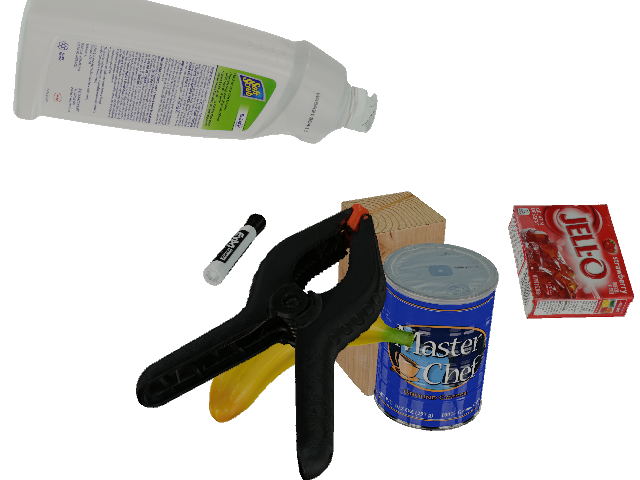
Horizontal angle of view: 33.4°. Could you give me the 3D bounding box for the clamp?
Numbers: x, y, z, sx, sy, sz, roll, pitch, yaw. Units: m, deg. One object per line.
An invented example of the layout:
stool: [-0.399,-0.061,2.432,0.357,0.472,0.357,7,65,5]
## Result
clamp: [-0.008,0.052,0.596,0.120,0.171,0.039,30,-25,25]

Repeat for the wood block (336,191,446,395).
wood block: [0.076,0.060,1.215,0.090,0.206,0.090,-10,28,-22]

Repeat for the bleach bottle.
bleach bottle: [-0.085,-0.112,0.764,0.250,0.068,0.103,11,-43,-11]

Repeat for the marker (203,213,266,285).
marker: [-0.079,0.006,1.014,0.020,0.020,0.121,0,26,20]

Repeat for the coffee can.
coffee can: [0.104,0.087,0.978,0.103,0.140,0.103,2,27,-1]

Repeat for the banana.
banana: [-0.018,0.083,0.810,0.197,0.037,0.070,-19,27,-38]

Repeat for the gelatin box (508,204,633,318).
gelatin box: [0.182,0.014,0.785,0.073,0.089,0.030,-1,-38,-3]
